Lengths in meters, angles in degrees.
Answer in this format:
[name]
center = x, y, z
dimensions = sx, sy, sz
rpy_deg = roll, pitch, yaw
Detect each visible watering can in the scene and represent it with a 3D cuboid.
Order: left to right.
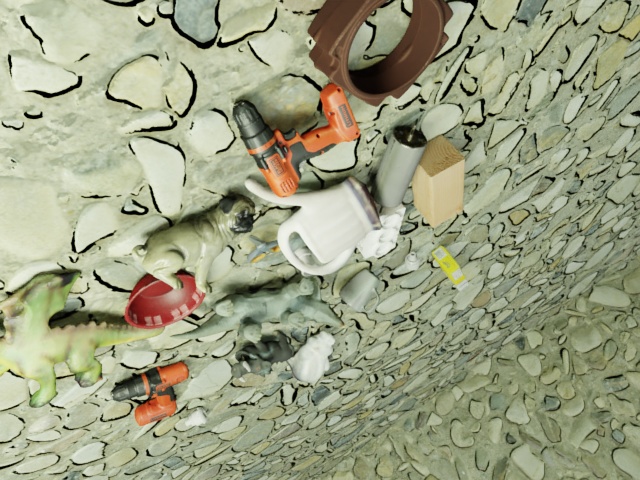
[watering can]
center = 0.003, -0.054, 1.064
dimensions = 0.225, 0.106, 0.340
rpy_deg = -35, 136, -2

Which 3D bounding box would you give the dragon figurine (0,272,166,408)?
[dragon figurine]
center = -0.468, 0.160, 0.934
dimensions = 0.414, 0.124, 0.237
rpy_deg = -22, 139, -41

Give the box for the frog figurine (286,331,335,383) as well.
[frog figurine]
center = -0.012, 0.351, 1.544
dimensions = 0.158, 0.126, 0.135
rpy_deg = -31, 128, 17
